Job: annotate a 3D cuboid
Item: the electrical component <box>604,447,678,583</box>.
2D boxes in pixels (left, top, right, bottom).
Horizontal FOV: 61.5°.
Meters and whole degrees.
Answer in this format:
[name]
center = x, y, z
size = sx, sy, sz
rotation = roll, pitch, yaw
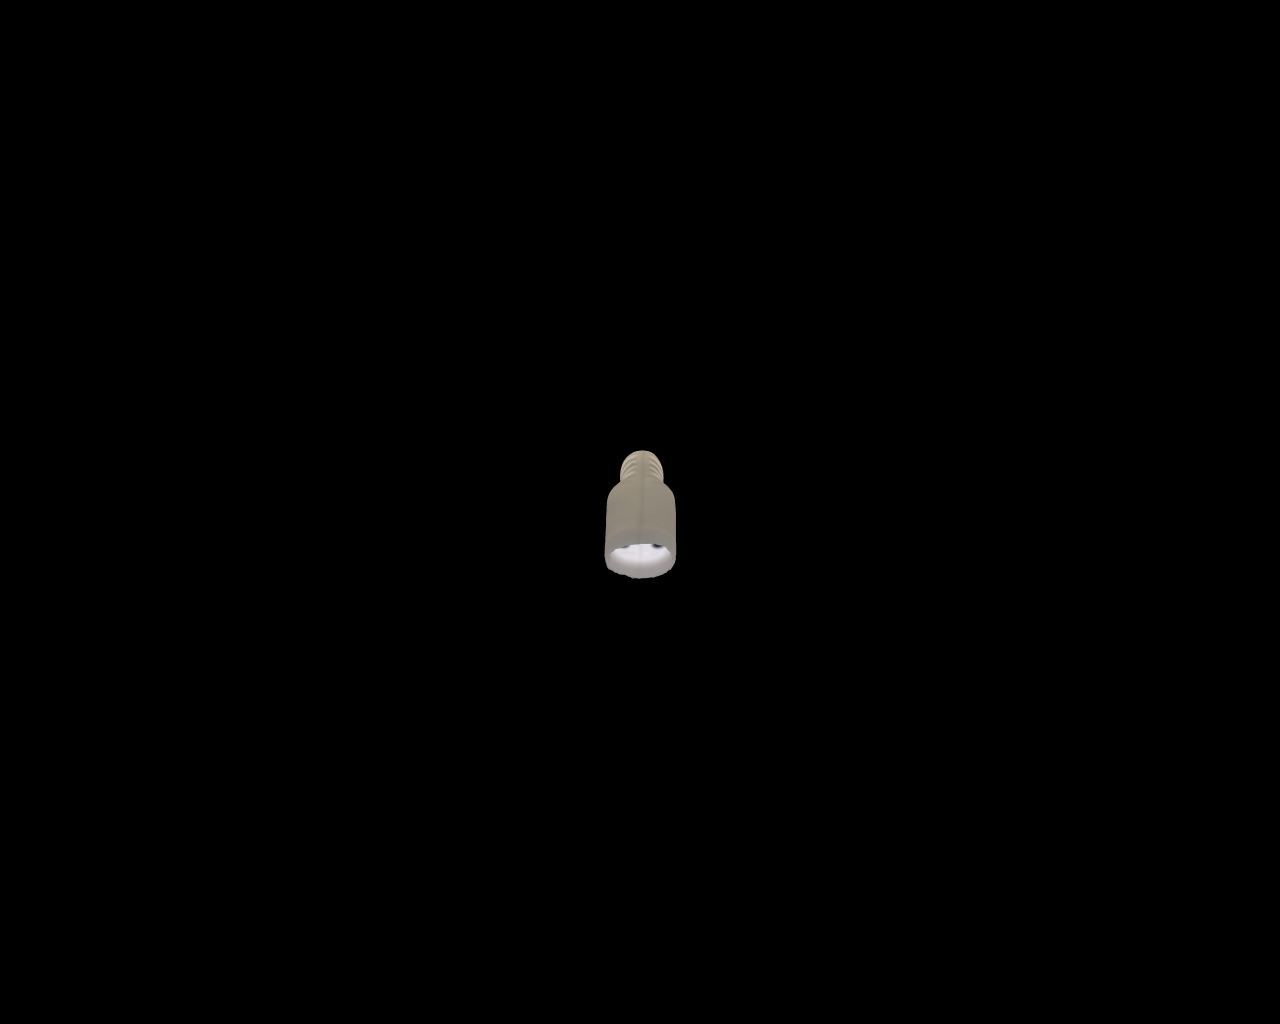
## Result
[electrical component]
center = 0.001, -0.003, 0.650
size = 0.043, 0.081, 0.043
rotation = 0, -36, 0
